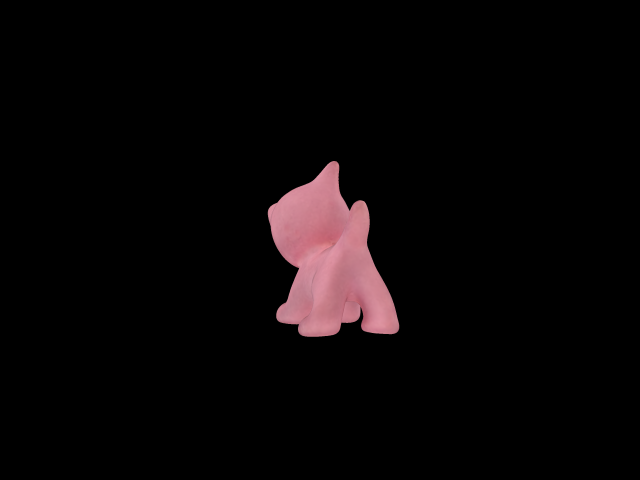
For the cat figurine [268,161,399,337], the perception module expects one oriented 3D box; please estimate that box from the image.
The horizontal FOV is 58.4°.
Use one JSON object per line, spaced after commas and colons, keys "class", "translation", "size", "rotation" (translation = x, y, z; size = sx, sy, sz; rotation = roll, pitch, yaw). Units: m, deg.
{"class": "cat figurine", "translation": [0.004, 0.001, 0.400], "size": [0.067, 0.118, 0.127], "rotation": [0, 0, -21]}
